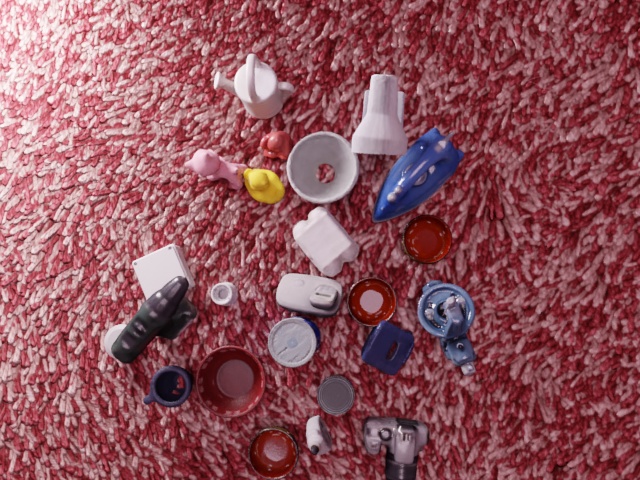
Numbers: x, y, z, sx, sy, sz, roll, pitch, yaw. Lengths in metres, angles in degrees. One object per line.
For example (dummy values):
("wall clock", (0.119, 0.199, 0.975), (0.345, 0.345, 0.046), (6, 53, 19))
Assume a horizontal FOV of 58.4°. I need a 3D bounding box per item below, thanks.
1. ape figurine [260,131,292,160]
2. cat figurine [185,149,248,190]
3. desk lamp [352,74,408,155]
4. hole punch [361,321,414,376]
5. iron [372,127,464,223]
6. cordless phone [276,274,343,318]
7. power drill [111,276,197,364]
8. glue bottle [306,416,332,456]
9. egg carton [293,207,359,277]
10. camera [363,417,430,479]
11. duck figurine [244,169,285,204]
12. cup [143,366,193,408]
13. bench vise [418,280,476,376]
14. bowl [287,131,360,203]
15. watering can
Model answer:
("ape figurine", (-0.100, -0.224, 1.338), (0.076, 0.092, 0.078), (-43, 83, -1))
("cat figurine", (-0.240, -0.171, 1.329), (0.127, 0.118, 0.067), (16, 86, 5))
("desk lamp", (0.135, -0.265, 1.265), (0.118, 0.213, 0.203), (4, 85, 5))
("hole punch", (0.153, 0.239, 1.276), (0.101, 0.091, 0.109), (27, 87, 6))
("iron", (0.210, -0.141, 1.284), (0.118, 0.141, 0.258), (43, 89, 7))
("cordless phone", (-0.026, 0.122, 1.252), (0.147, 0.185, 0.094), (6, 85, 5))
("power drill", (-0.347, 0.169, 1.257), (0.075, 0.208, 0.230), (42, 88, 7))
("glue bottle", (-0.006, 0.431, 1.227), (0.037, 0.173, 0.078), (-25, 83, 1))
("egg carton", (0.012, 0.005, 1.319), (0.107, 0.069, 0.150), (-41, 83, -1))
("camera", (0.163, 0.465, 1.249), (0.143, 0.101, 0.137), (5, 85, 4))
("duck figurine", (-0.133, -0.131, 1.334), (0.104, 0.086, 0.077), (34, 88, 6))
("cup", (-0.336, 0.334, 1.298), (0.118, 0.095, 0.091), (-32, 83, 0))
("bench vise", (0.292, 0.179, 1.208), (0.121, 0.220, 0.207), (-39, 83, 0))
("bowl", (0.009, -0.162, 1.333), (0.167, 0.075, 0.167), (0, 84, 4))
("watering can", (-0.151, -0.351, 1.302), (0.173, 0.194, 0.101), (-18, 83, 2))
